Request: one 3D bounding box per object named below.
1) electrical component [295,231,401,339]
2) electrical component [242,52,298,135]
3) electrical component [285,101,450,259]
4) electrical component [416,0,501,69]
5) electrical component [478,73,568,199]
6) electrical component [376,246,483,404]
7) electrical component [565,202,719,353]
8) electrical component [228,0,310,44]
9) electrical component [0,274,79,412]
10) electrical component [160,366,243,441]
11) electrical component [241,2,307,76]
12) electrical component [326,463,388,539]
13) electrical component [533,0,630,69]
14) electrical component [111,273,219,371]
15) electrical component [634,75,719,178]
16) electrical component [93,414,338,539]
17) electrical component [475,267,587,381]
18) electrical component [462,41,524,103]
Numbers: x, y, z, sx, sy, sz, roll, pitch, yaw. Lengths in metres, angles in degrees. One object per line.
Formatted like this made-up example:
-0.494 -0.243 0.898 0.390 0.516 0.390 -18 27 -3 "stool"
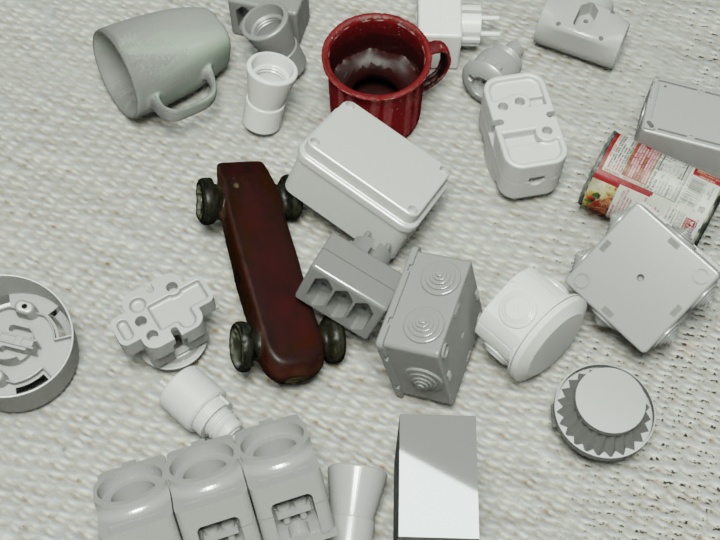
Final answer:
0.000 0.000 0.828 0.066 0.047 0.076 31 51 0 "electrical component"
-0.081 -0.150 0.934 0.044 0.065 0.044 9 48 -9 "electrical component"
0.007 -0.074 0.876 0.113 0.057 0.078 35 49 4 "electrical component"
0.090 -0.224 0.985 0.077 0.047 0.065 1 62 0 "electrical component"
0.137 -0.112 0.918 0.054 0.059 0.095 -9 62 -5 "electrical component"
0.056 0.044 0.812 0.048 0.099 0.099 11 61 20 "electrical component"
0.220 0.006 0.835 0.100 0.048 0.099 44 104 14 "electrical component"
-0.078 -0.257 1.002 0.066 0.047 0.076 14 63 7 "electrical component"
-0.267 0.057 0.822 0.099 0.064 0.099 0 62 0 "electrical component"
-0.115 0.106 0.810 0.078 0.040 0.040 39 68 18 "electrical component"
-0.074 -0.201 0.961 0.044 0.065 0.044 -10 57 15 "electrical component"
-0.006 0.176 0.773 0.044 0.044 0.065 7 67 3 "electrical component"
0.210 -0.231 0.991 0.077 0.043 0.079 22 64 11 "electrical component"
-0.148 0.044 0.833 0.078 0.057 0.058 -29 65 -15 "electrical component"
0.286 -0.115 0.919 0.096 0.061 0.061 16 63 8 "electrical component"
-0.102 0.158 0.745 0.150 0.061 0.089 -16 20 -9 "electrical component"
0.131 0.042 0.825 0.080 0.080 0.051 -38 63 -19 "electrical component"
0.125 -0.181 0.965 0.048 0.048 0.062 32 59 16 "electrical component"
